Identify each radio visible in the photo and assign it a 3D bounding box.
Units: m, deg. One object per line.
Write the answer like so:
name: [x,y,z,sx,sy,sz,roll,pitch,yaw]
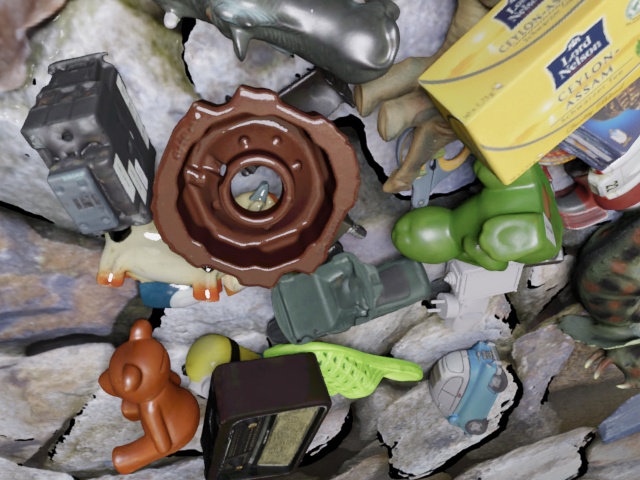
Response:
radio: [-0.079,0.236,0.689,0.131,0.073,0.229,-2,137,-20]

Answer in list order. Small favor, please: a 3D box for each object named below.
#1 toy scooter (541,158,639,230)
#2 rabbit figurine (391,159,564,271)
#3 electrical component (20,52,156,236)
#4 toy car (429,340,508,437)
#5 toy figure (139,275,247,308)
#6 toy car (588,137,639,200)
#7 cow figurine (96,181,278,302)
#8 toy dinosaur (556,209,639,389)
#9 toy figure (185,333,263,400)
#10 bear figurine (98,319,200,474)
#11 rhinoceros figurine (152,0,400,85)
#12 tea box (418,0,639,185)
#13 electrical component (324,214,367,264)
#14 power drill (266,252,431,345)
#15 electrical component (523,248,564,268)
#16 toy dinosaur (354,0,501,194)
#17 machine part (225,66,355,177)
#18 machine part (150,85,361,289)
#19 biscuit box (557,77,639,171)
toy scooter: [0.298,-0.067,0.623,0.184,0.075,0.135,-29,133,19]
rabbit figurine: [0.168,-0.021,0.596,0.170,0.121,0.159,-12,165,33]
electrical component: [-0.183,-0.072,0.441,0.058,0.134,0.114,-14,134,1]
toy car: [0.233,0.237,0.880,0.103,0.109,0.161,12,122,-3]
toy figure: [-0.127,0.042,0.624,0.154,0.057,0.064,-12,173,-6]
toy car: [0.330,-0.131,0.534,0.201,0.056,0.073,-57,140,-3]
cow figurine: [-0.119,-0.005,0.551,0.195,0.085,0.127,8,98,-5]
toy dinosaur: [0.424,0.054,0.751,0.192,0.131,0.404,-25,128,8]
toy figure: [-0.109,0.189,0.752,0.082,0.089,0.180,-44,137,20]
bear figurine: [-0.240,0.206,0.705,0.132,0.120,0.195,-16,134,5]
rhinoceros figurine: [-0.033,-0.169,0.403,0.190,0.112,0.073,20,132,-6]
tea box: [0.169,-0.133,0.389,0.169,0.068,0.098,-42,141,15]
electrical component: [-0.002,-0.003,0.620,0.078,0.045,0.102,-38,131,22]
power drill: [0.013,0.079,0.628,0.232,0.086,0.207,-21,163,11]
electrical component: [0.291,0.024,0.723,0.063,0.021,0.094,-9,170,16]
toy dinosaur: [0.158,-0.211,0.431,0.198,0.105,0.470,-3,138,-25]
machine part: [-0.037,-0.117,0.507,0.139,0.039,0.084,-29,128,14]
machine part: [-0.056,-0.046,0.472,0.179,0.056,0.179,-3,110,-8]
biscuit box: [0.292,-0.162,0.474,0.202,0.063,0.059,-53,168,-1]
